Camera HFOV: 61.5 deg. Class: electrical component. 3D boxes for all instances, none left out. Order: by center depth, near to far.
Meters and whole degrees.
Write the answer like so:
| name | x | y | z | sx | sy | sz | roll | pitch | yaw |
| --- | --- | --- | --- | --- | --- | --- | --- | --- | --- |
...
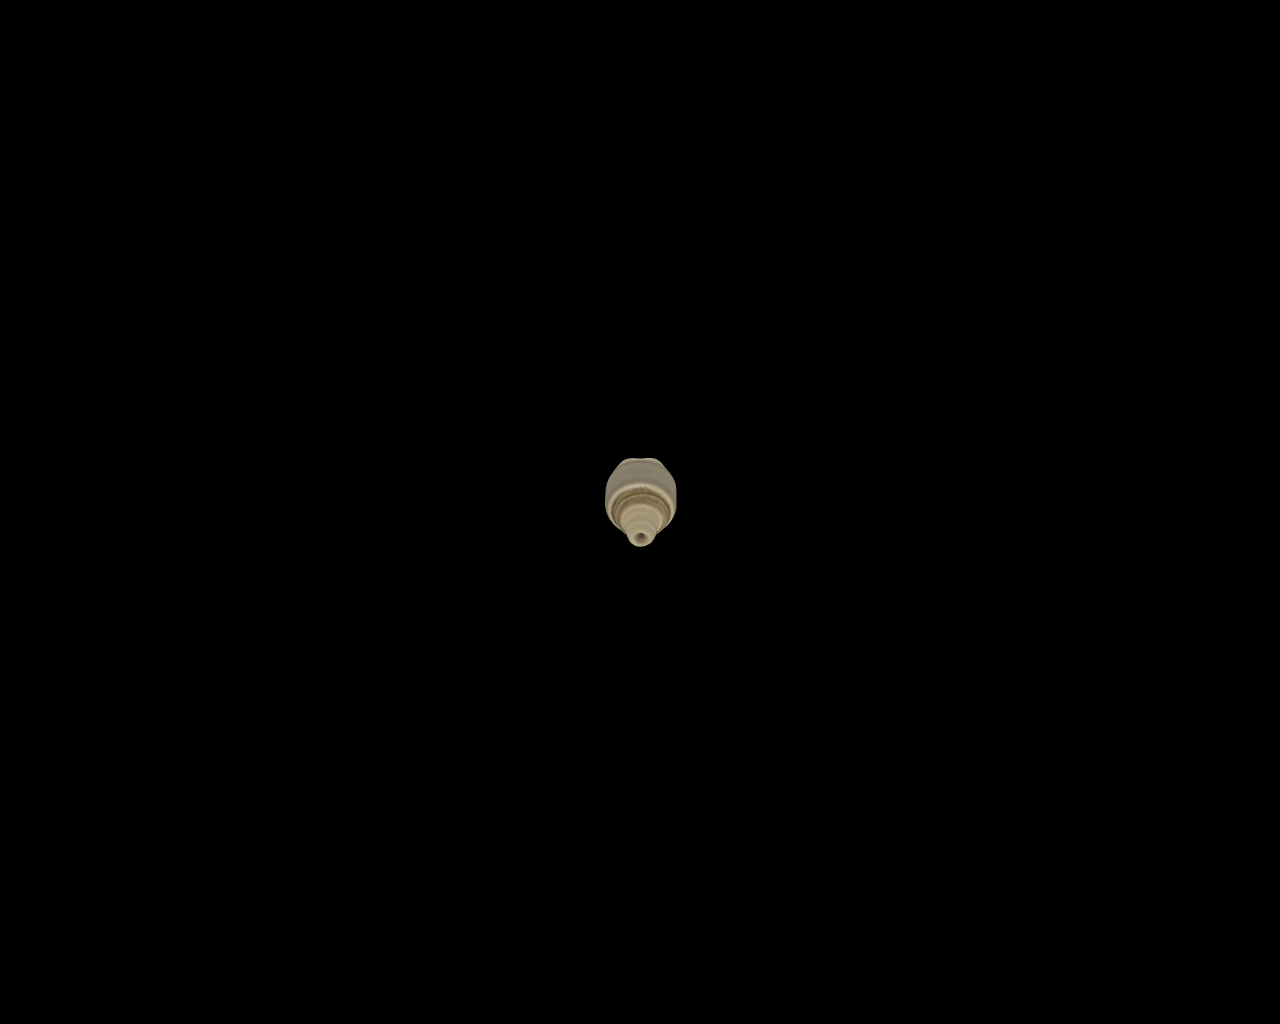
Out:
| name | x | y | z | sx | sy | sz | roll | pitch | yaw |
| --- | --- | --- | --- | --- | --- | --- | --- | --- | --- |
| electrical component | 0.001 | -0.003 | 0.650 | 0.043 | 0.043 | 0.062 | 0 | 37 | 0 |
